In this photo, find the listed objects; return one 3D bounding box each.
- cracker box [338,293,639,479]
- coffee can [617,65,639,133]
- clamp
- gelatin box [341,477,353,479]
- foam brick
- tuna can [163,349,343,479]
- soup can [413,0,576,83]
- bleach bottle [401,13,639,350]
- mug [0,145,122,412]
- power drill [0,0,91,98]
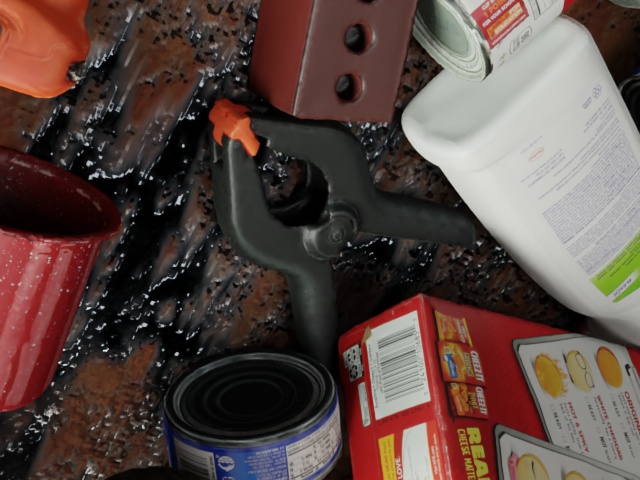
[{"bbox_3d":[0.112,0.131,0.555,0.213,0.164,0.072,16,146,-41],"label":"cracker box"},{"bbox_3d":[0.250,-0.097,0.590,0.140,0.103,0.102,-43,126,-7],"label":"coffee can"},{"bbox_3d":[-0.003,0.001,0.526,0.171,0.039,0.120,36,87,-37],"label":"clamp"},{"bbox_3d":[0.065,0.160,0.614,0.089,0.073,0.030,-4,113,-29],"label":"gelatin box"},{"bbox_3d":[0.006,-0.096,0.478,0.052,0.051,0.078,-1,112,-30],"label":"foam brick"},{"bbox_3d":[-0.033,0.087,0.517,0.086,0.086,0.034,-16,117,-24],"label":"tuna can"},{"bbox_3d":[0.092,-0.132,0.503,0.102,0.069,0.068,-42,126,-8],"label":"soup can"},{"bbox_3d":[0.146,-0.006,0.597,0.102,0.068,0.250,-42,129,-4],"label":"bleach bottle"},{"bbox_3d":[-0.131,0.013,0.433,0.117,0.093,0.081,-19,134,-66],"label":"mug"},{"bbox_3d":[-0.120,-0.156,0.363,0.184,0.057,0.188,19,105,-19],"label":"power drill"}]
